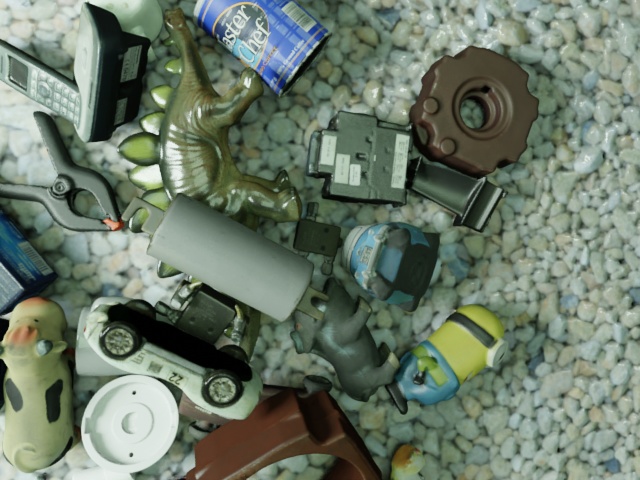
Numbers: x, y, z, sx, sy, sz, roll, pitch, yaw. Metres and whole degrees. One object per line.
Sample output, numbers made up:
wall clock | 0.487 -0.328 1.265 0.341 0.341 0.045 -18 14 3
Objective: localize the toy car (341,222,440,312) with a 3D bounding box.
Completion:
toy car | 0.080 0.026 0.685 0.103 0.161 0.109 19 94 35

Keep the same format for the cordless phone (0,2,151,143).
cordless phone | -0.303 -0.213 0.622 0.184 0.089 0.146 28 127 3

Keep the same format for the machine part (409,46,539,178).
machine part | 0.214 -0.176 0.740 0.179 0.056 0.179 0 88 -11

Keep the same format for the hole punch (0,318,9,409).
hole punch | -0.393 0.143 0.596 0.092 0.142 0.116 -25 82 -13

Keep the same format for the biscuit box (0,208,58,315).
biscuit box | -0.402 -0.009 0.620 0.063 0.059 0.202 -37 95 19

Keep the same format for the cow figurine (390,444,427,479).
cow figurine | 0.097 0.356 0.702 0.098 0.068 0.167 41 86 -12

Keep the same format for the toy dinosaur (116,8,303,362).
toy dinosaur | -0.127 -0.045 0.660 0.199 0.105 0.470 -17 97 -2

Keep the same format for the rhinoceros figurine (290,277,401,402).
rhinoceros figurine | 0.021 0.119 0.697 0.112 0.073 0.190 -36 96 0

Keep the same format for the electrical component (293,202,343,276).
electrical component | -0.001 -0.002 0.716 0.063 0.021 0.094 11 86 -9

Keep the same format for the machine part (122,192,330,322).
machine part | -0.096 0.019 0.590 0.243 0.079 0.079 29 84 -10

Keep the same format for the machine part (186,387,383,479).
machine part | -0.039 0.285 0.633 0.201 0.087 0.200 -30 121 -1

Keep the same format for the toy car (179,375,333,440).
toy car | -0.070 0.208 0.666 0.202 0.053 0.089 15 92 -25

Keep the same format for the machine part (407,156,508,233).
machine part | 0.179 -0.065 0.732 0.139 0.039 0.084 27 111 -7

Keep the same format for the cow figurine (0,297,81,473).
cow figurine | -0.321 0.161 0.606 0.085 0.127 0.194 0 91 -13

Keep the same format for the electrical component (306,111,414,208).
electrical component | 0.051 -0.106 0.710 0.134 0.058 0.115 8 85 -9

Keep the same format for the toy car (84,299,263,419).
toy car | -0.155 0.126 0.578 0.202 0.073 0.056 28 103 -9

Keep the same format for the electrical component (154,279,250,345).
electrical component | -0.133 0.086 0.625 0.102 0.045 0.078 39 100 -13

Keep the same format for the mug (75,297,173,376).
mug | -0.228 0.110 0.642 0.107 0.081 0.109 4 120 -17

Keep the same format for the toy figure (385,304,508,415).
toy figure | 0.167 0.157 0.713 0.180 0.082 0.089 -30 96 -7
